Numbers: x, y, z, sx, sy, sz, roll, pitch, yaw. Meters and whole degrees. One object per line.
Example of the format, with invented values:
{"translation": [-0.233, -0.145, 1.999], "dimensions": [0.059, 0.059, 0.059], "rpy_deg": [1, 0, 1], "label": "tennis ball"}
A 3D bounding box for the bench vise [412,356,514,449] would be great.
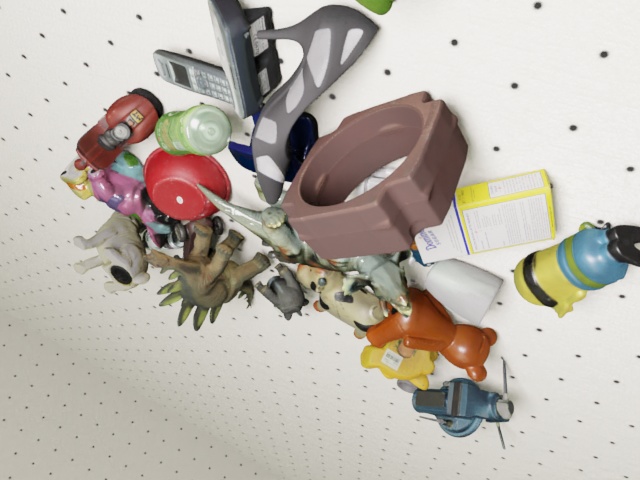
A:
{"translation": [0.319, 0.339, 1.091], "dimensions": [0.240, 0.129, 0.224], "rpy_deg": [27, 142, -35], "label": "bench vise"}

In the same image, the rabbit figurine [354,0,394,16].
{"translation": [0.012, -0.270, 0.475], "dimensions": [0.159, 0.170, 0.121], "rpy_deg": [36, 146, -7], "label": "rabbit figurine"}

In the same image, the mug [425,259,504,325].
{"translation": [0.224, 0.079, 0.861], "dimensions": [0.107, 0.081, 0.109], "rpy_deg": [32, 154, 17], "label": "mug"}

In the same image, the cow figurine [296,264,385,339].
{"translation": [0.039, 0.101, 1.012], "dimensions": [0.195, 0.085, 0.127], "rpy_deg": [36, 152, -5], "label": "cow figurine"}

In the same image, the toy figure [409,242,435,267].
{"translation": [0.150, -0.021, 0.795], "dimensions": [0.064, 0.058, 0.154], "rpy_deg": [8, 142, 26], "label": "toy figure"}

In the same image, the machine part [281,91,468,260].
{"translation": [0.067, -0.076, 0.657], "dimensions": [0.201, 0.201, 0.087], "rpy_deg": [-8, 132, 41], "label": "machine part"}

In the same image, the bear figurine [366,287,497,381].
{"translation": [0.203, 0.165, 0.949], "dimensions": [0.196, 0.120, 0.132], "rpy_deg": [33, 150, -14], "label": "bear figurine"}

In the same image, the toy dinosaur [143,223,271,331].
{"translation": [-0.203, 0.079, 1.058], "dimensions": [0.105, 0.198, 0.471], "rpy_deg": [45, -174, 21], "label": "toy dinosaur"}

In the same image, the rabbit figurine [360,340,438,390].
{"translation": [0.159, 0.227, 1.086], "dimensions": [0.162, 0.122, 0.173], "rpy_deg": [23, 160, -7], "label": "rabbit figurine"}

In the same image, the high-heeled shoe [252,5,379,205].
{"translation": [-0.007, -0.156, 0.663], "dimensions": [0.145, 0.086, 0.248], "rpy_deg": [4, 119, 6], "label": "high-heeled shoe"}

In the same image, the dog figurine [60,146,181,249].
{"translation": [-0.375, -0.082, 1.063], "dimensions": [0.192, 0.108, 0.219], "rpy_deg": [-1, 138, 36], "label": "dog figurine"}

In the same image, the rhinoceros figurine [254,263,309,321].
{"translation": [-0.068, 0.107, 1.071], "dimensions": [0.112, 0.073, 0.190], "rpy_deg": [45, 171, -3], "label": "rhinoceros figurine"}

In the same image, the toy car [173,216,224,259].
{"translation": [-0.256, 0.008, 1.109], "dimensions": [0.053, 0.089, 0.202], "rpy_deg": [65, 155, 19], "label": "toy car"}

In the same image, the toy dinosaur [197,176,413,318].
{"translation": [-0.009, -0.001, 0.897], "dimensions": [0.405, 0.131, 0.192], "rpy_deg": [19, 144, 26], "label": "toy dinosaur"}

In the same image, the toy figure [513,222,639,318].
{"translation": [0.335, 0.032, 0.709], "dimensions": [0.089, 0.082, 0.180], "rpy_deg": [41, 151, 4], "label": "toy figure"}

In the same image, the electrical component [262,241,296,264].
{"translation": [-0.067, 0.021, 1.041], "dimensions": [0.094, 0.021, 0.063], "rpy_deg": [7, 140, 29], "label": "electrical component"}

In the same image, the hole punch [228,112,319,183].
{"translation": [-0.063, -0.125, 0.795], "dimensions": [0.142, 0.092, 0.115], "rpy_deg": [13, 146, 18], "label": "hole punch"}

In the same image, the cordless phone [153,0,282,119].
{"translation": [-0.152, -0.250, 0.704], "dimensions": [0.184, 0.089, 0.146], "rpy_deg": [20, 145, 21], "label": "cordless phone"}

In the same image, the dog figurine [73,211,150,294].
{"translation": [-0.389, 0.005, 1.114], "dimensions": [0.172, 0.190, 0.121], "rpy_deg": [34, 130, -1], "label": "dog figurine"}

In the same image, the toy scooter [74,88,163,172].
{"translation": [-0.344, -0.174, 0.893], "dimensions": [0.184, 0.135, 0.075], "rpy_deg": [-15, 125, 45], "label": "toy scooter"}
